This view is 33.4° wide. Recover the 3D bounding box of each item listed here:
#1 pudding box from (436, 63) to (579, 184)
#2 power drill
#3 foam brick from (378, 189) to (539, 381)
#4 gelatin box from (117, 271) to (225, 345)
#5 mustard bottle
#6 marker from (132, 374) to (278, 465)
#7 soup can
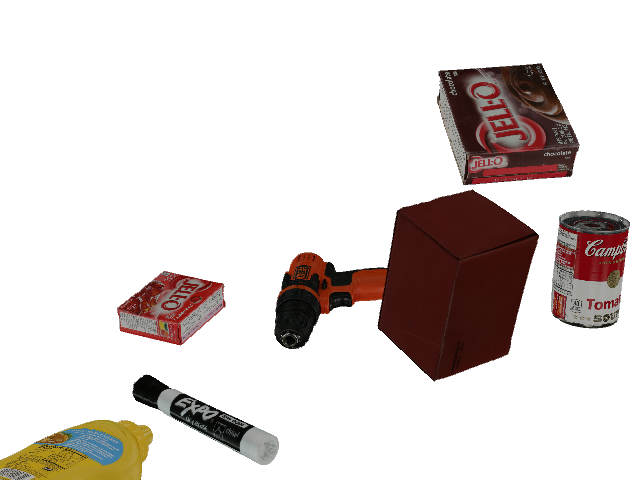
[{"bbox_3d":[0.149,-0.096,0.866,0.090,0.039,0.113,-4,43,-6],"label":"pudding box"},{"bbox_3d":[0.043,0.068,1.236,0.188,0.057,0.184,1,28,6],"label":"power drill"},{"bbox_3d":[0.068,0.022,0.544,0.052,0.078,0.051,-15,39,-30],"label":"foam brick"},{"bbox_3d":[-0.148,0.066,1.072,0.073,0.030,0.089,11,29,24],"label":"gelatin box"},{"bbox_3d":[-0.200,0.188,0.853,0.096,0.058,0.191,6,15,29],"label":"mustard bottle"},{"bbox_3d":[-0.075,0.110,0.665,0.121,0.020,0.020,17,11,39],"label":"marker"},{"bbox_3d":[0.267,0.028,1.062,0.068,0.102,0.068,1,18,-1],"label":"soup can"}]
